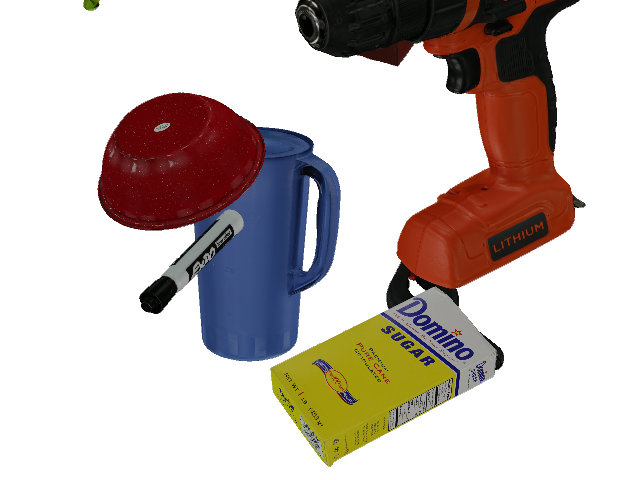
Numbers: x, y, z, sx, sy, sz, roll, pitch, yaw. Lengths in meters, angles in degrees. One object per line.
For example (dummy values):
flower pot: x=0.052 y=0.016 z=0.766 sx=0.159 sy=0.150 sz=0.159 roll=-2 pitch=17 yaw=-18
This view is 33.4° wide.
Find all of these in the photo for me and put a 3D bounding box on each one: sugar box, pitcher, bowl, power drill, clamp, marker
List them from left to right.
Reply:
bowl: x=-0.134 y=-0.084 z=0.963 sx=0.162 sy=0.162 sz=0.055 roll=0 pitch=-43 yaw=19
marker: x=-0.092 y=0.015 z=0.771 sx=0.020 sy=0.020 sz=0.121 roll=0 pitch=31 yaw=31
pitcher: x=-0.067 y=0.005 z=1.157 sx=0.144 sy=0.243 sz=0.149 roll=-4 pitch=20 yaw=-15
sugar box: x=0.055 y=0.114 z=0.926 sx=0.176 sy=0.048 sz=0.093 roll=-27 pitch=52 yaw=-17
clamp: x=0.127 y=0.083 z=1.148 sx=0.120 sy=0.171 sz=0.039 roll=3 pitch=-44 yaw=-8
power drill: x=0.074 y=-0.072 z=0.550 sx=0.184 sy=0.188 sz=0.057 roll=-24 pitch=37 yaw=-26

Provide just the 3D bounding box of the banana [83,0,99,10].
banana: x=-0.234 y=-0.217 z=0.772 sx=0.198 sy=0.069 sz=0.037 roll=15 pitch=-37 yaw=17

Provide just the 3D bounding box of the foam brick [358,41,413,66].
foam brick: x=0.044 y=-0.179 z=0.794 sx=0.053 sy=0.051 sz=0.078 roll=19 pitch=-33 yaw=20
